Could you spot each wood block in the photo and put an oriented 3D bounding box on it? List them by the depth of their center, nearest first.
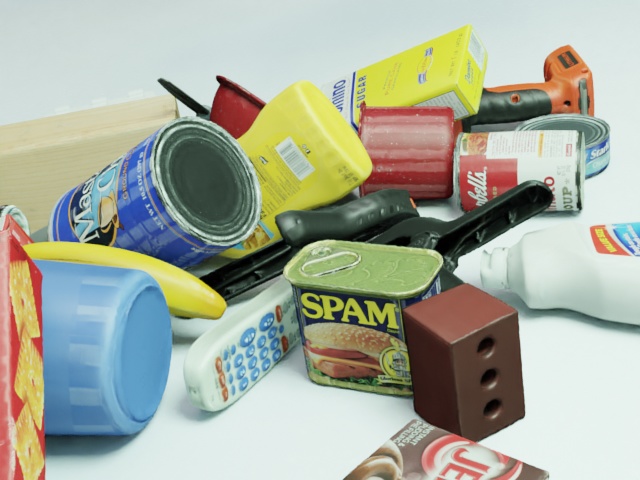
[{"bbox_3d":[-0.230,-0.069,1.022,0.206,0.091,0.090,-11,26,-3],"label":"wood block"}]

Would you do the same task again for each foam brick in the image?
[{"bbox_3d":[0.088,0.075,0.652,0.052,0.078,0.051,-22,28,-23],"label":"foam brick"}]

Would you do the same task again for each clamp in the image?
[{"bbox_3d":[0.080,0.020,0.764,0.172,0.039,0.120,-19,28,44],"label":"clamp"},{"bbox_3d":[-0.005,0.001,0.834,0.209,0.036,0.165,-18,-9,-47],"label":"clamp"}]

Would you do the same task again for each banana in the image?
[{"bbox_3d":[-0.167,0.030,0.783,0.198,0.069,0.037,1,56,20],"label":"banana"}]

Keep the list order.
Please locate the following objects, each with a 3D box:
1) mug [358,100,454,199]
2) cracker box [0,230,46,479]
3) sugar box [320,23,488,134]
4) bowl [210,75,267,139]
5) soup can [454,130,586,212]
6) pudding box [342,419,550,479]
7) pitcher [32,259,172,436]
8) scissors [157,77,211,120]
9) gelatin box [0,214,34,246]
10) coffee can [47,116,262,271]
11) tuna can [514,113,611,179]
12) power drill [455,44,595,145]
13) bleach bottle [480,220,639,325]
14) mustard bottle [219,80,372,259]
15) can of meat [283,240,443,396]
[{"bbox_3d":[0.079,-0.075,0.952,0.081,0.093,0.117,0,-9,7],"label":"mug"},{"bbox_3d":[-0.237,0.111,0.579,0.164,0.072,0.214,-9,62,1],"label":"cracker box"},{"bbox_3d":[0.071,-0.136,1.019,0.177,0.048,0.093,-16,39,32],"label":"sugar box"},{"bbox_3d":[-0.044,-0.078,0.958,0.055,0.162,0.162,-52,35,-1],"label":"bowl"},{"bbox_3d":[0.169,-0.058,0.896,0.102,0.068,0.068,1,28,17],"label":"soup can"},{"bbox_3d":[0.055,0.148,0.562,0.090,0.039,0.113,15,36,39],"label":"pudding box"},{"bbox_3d":[-0.226,0.070,0.728,0.243,0.145,0.149,2,41,13],"label":"pitcher"},{"bbox_3d":[-0.089,-0.114,1.027,0.096,0.016,0.201,13,-8,7],"label":"scissors"},{"bbox_3d":[-0.260,0.027,0.837,0.089,0.073,0.030,-21,38,13],"label":"gelatin box"},{"bbox_3d":[-0.128,-0.020,0.820,0.141,0.103,0.102,-26,12,40],"label":"coffee can"},{"bbox_3d":[0.219,-0.084,0.968,0.086,0.034,0.086,-8,27,4],"label":"tuna can"},{"bbox_3d":[0.173,-0.150,1.089,0.187,0.057,0.184,-11,31,3],"label":"power drill"},{"bbox_3d":[0.233,0.024,0.724,0.251,0.068,0.102,-1,28,22],"label":"bleach bottle"},{"bbox_3d":[-0.057,-0.040,0.877,0.192,0.096,0.058,-35,6,25],"label":"mustard bottle"},{"bbox_3d":[0.033,0.052,0.707,0.102,0.084,0.057,6,31,27],"label":"can of meat"}]
